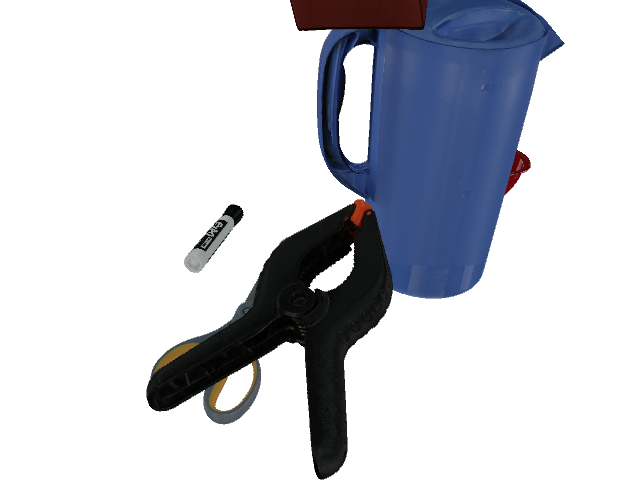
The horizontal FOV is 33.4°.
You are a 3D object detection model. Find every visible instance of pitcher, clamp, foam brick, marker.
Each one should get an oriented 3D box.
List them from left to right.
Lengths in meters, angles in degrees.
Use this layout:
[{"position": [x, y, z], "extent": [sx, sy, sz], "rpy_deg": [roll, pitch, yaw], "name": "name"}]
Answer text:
[{"position": [-0.102, -0.004, 1.038], "extent": [0.020, 0.020, 0.121], "rpy_deg": [0, 26, 17], "name": "marker"}, {"position": [-0.003, 0.051, 0.596], "extent": [0.120, 0.171, 0.039], "rpy_deg": [29, -25, 24], "name": "clamp"}, {"position": [0.023, -0.158, 0.621], "extent": [0.078, 0.053, 0.051], "rpy_deg": [2, -31, 14], "name": "foam brick"}, {"position": [0.087, -0.077, 0.868], "extent": [0.149, 0.243, 0.144], "rpy_deg": [25, 38, 27], "name": "pitcher"}]

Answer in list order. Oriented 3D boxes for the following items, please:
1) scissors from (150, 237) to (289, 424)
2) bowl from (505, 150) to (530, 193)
[{"position": [-0.080, 0.067, 0.873], "extent": [0.096, 0.016, 0.201], "rpy_deg": [-1, 42, 7], "name": "scissors"}, {"position": [0.167, -0.080, 1.278], "extent": [0.162, 0.055, 0.162], "rpy_deg": [5, 22, -2], "name": "bowl"}]
